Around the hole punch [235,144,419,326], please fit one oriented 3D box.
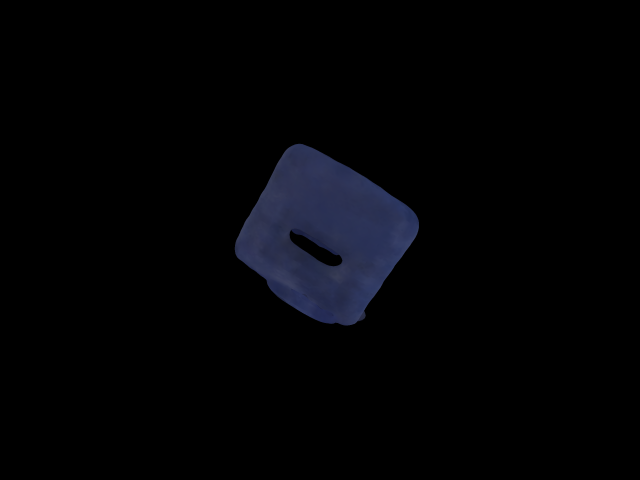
[{"bbox_3d":[0.004,0.001,0.400,0.108,0.091,0.101,32,86,2],"label":"hole punch"}]
